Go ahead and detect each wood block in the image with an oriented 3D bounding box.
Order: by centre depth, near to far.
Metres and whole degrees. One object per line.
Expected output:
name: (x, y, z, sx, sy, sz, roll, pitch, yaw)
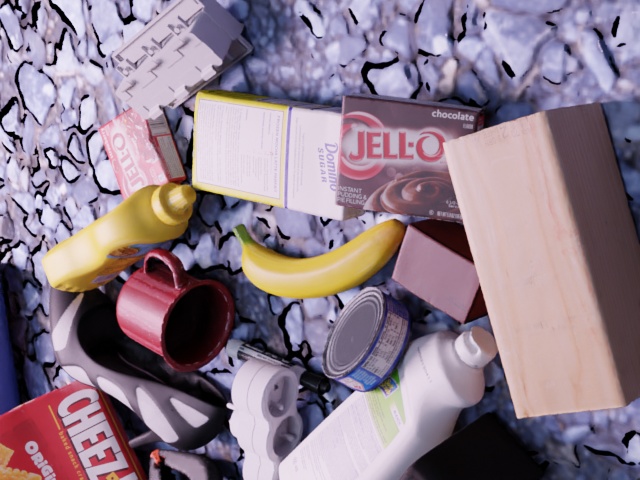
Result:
wood block: (0.172, 0.013, 0.773, 0.090, 0.090, 0.206, -15, 90, 40)

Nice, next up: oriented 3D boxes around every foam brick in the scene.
foam brick: (0.107, 0.023, 0.853, 0.078, 0.051, 0.053, 33, 119, 30)

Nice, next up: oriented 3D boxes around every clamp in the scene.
clamp: (-0.112, 0.271, 1.053, 0.165, 0.036, 0.210, -46, 41, 11)

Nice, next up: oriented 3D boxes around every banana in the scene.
banana: (-0.006, 0.019, 0.950, 0.198, 0.037, 0.069, -2, 105, 39)

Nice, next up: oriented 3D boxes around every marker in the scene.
marker: (-0.039, 0.120, 1.012, 0.121, 0.020, 0.020, 18, 110, 35)

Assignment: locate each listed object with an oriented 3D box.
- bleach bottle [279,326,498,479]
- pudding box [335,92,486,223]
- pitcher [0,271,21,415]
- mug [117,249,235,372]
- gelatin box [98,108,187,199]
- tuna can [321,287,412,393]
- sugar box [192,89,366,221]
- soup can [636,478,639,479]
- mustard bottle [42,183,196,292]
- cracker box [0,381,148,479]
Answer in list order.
bleach bottle: (0.063, 0.164, 0.903, 0.251, 0.067, 0.102, -49, 49, 33)
pudding box: (0.071, -0.067, 0.850, 0.113, 0.039, 0.090, 8, 106, 15)
pitcher: (-0.427, 0.151, 1.275, 0.145, 0.149, 0.243, -5, 100, 24)
mug: (-0.146, 0.061, 1.037, 0.082, 0.093, 0.117, 21, 131, 40)
gelatin box: (-0.179, -0.087, 1.075, 0.073, 0.030, 0.089, -23, 84, 40)
tuna can: (0.040, 0.084, 0.900, 0.033, 0.086, 0.086, 30, 129, -20)
sugar box: (-0.036, -0.079, 0.952, 0.176, 0.048, 0.093, 14, 108, 33)
soup can: (0.270, 0.210, 0.749, 0.069, 0.068, 0.102, -29, 81, 39)
mustard bottle: (-0.187, -0.008, 1.055, 0.192, 0.096, 0.058, -28, 80, 39)
cracker box: (-0.299, 0.260, 1.128, 0.164, 0.213, 0.072, 62, 165, 10)
